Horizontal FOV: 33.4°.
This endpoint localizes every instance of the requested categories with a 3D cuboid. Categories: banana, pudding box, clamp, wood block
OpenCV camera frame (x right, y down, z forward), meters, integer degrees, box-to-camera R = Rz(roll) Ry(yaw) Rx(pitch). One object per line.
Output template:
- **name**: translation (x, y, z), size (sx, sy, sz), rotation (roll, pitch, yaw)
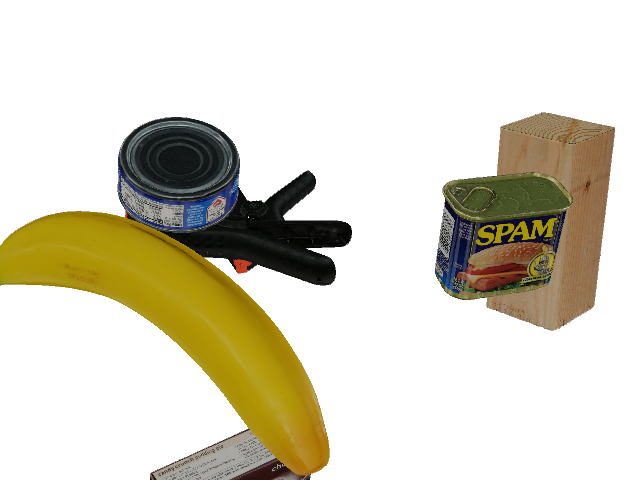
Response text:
- **banana**: translation (-0.073, 0.033, 0.481), size (0.198, 0.070, 0.037), rotation (23, 13, 20)
- **pudding box**: translation (-0.061, 0.175, 0.727), size (0.113, 0.090, 0.039), rotation (-22, 50, -30)
- **clamp**: translation (-0.064, -0.030, 1.207), size (0.120, 0.039, 0.171), rotation (-7, 42, 4)
- **wood block**: translation (0.245, -0.022, 1.144), size (0.090, 0.206, 0.090), rotation (20, 28, 39)
- **clamp**: translation (-0.074, 0.000, 0.952), size (0.210, 0.036, 0.164), rotation (6, 12, -1)

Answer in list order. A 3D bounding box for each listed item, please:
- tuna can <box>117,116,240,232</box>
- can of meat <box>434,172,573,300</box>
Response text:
- **tuna can**: translation (-0.099, -0.048, 0.749), size (0.086, 0.086, 0.034), rotation (0, -42, -10)
- **can of meat**: translation (0.147, -0.003, 0.872), size (0.102, 0.084, 0.057), rotation (-7, 36, -16)
